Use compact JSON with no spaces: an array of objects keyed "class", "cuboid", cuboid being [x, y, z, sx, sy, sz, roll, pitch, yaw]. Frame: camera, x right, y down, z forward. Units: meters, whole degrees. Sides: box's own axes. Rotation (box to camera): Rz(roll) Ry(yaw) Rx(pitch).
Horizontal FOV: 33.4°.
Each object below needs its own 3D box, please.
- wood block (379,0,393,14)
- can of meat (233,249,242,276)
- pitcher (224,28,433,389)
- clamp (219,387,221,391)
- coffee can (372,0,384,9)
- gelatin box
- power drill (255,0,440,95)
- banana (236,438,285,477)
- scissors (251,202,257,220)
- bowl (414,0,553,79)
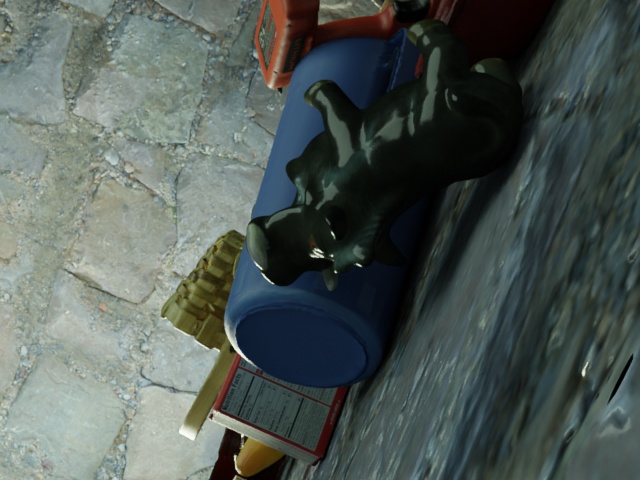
[{"class":"wood block","cuboid":[0.077,-0.159,1.101,0.090,0.090,0.206,-68,2,-53]},{"class":"can of meat","cuboid":[-0.015,0.016,0.955,0.102,0.084,0.057,-56,-38,-39]},{"class":"pitcher","cuboid":[0.018,-0.027,0.752,0.149,0.145,0.242,59,-145,-41]},{"class":"clamp","cuboid":[-0.033,0.106,1.081,0.120,0.039,0.172,-8,-50,-50]},{"class":"coffee can","cuboid":[0.109,-0.313,1.133,0.140,0.102,0.102,-42,12,21]},{"class":"gelatin box","cuboid":[-0.029,0.117,0.800,0.030,0.089,0.073,120,173,-60]},{"class":"power drill","cuboid":[0.051,-0.178,0.834,0.185,0.187,0.057,114,147,-57]},{"class":"banana","cuboid":[-0.008,0.102,0.863,0.037,0.069,0.198,24,91,49]},{"class":"scissors","cuboid":[-0.006,0.001,0.869,0.201,0.016,0.096,-28,-70,-60]},{"class":"bowl","cuboid":[0.115,-0.165,0.659,0.162,0.055,0.162,-160,93,-88]}]
